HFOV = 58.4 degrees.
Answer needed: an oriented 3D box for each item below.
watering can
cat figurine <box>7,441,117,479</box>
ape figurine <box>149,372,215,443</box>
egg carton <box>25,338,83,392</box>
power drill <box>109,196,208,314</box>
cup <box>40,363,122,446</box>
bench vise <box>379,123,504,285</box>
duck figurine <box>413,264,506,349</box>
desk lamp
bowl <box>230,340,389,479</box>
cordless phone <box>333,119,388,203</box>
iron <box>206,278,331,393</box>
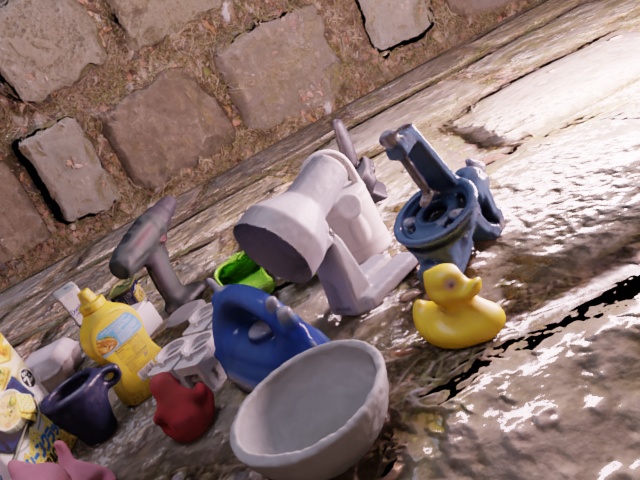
[{"bbox_3d":[0.040,-0.060,0.954,0.101,0.194,0.172,-37,20,-23],"label":"watering can"},{"bbox_3d":[-0.302,0.281,0.653,0.067,0.118,0.127,-28,18,2],"label":"cat figurine"},{"bbox_3d":[-0.180,0.204,0.724,0.078,0.092,0.076,-28,18,2],"label":"ape figurine"},{"bbox_3d":[-0.547,0.261,1.156,0.107,0.069,0.150,-27,18,4],"label":"egg carton"},{"bbox_3d":[-0.333,0.039,1.217,0.075,0.209,0.230,-17,21,32],"label":"power drill"},{"bbox_3d":[-0.329,0.243,0.838,0.118,0.095,0.091,-33,18,-13],"label":"cup"},{"bbox_3d":[0.151,-0.068,0.767,0.121,0.220,0.208,-19,20,28],"label":"bench vise"},{"bbox_3d":[0.142,0.066,0.632,0.104,0.086,0.078,-10,26,45],"label":"duck figurine"},{"bbox_3d":[0.007,0.003,0.798,0.117,0.214,0.204,-5,29,51],"label":"desk lamp"},{"bbox_3d":[0.001,0.177,0.557,0.167,0.075,0.167,-26,18,9],"label":"bowl"},{"bbox_3d":[0.064,-0.160,1.209,0.094,0.185,0.147,-26,18,7],"label":"cordless phone"},{"bbox_3d":[-0.062,0.112,0.720,0.119,0.142,0.257,-39,20,-28],"label":"iron"}]
